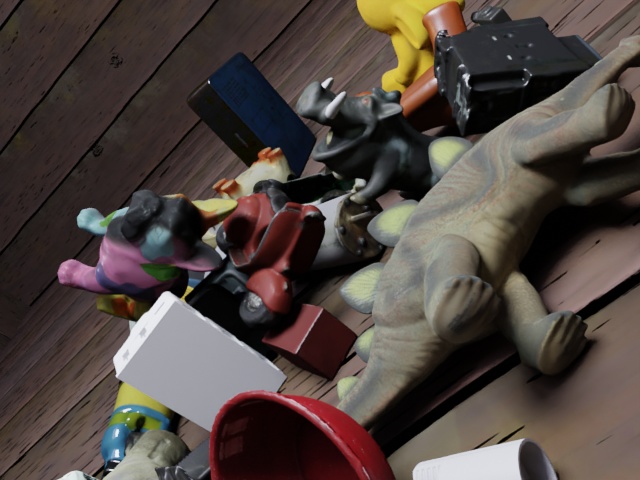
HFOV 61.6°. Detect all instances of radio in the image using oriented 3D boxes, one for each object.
[{"bbox_3d":[-0.115,-0.215,0.974,0.073,0.229,0.131,-22,32,40],"label":"radio"}]

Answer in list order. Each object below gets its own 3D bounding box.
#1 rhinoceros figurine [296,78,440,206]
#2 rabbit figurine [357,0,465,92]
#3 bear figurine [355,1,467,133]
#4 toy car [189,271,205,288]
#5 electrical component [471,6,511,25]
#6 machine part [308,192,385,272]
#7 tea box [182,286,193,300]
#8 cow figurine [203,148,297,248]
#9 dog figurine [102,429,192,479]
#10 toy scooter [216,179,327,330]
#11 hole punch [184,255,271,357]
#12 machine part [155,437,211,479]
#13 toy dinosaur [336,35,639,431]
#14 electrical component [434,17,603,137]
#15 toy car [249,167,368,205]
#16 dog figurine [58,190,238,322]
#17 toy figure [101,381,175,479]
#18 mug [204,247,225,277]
[{"bbox_3d":[0.062,-0.093,0.542,0.112,0.190,0.073,-60,22,24],"label":"rhinoceros figurine"},{"bbox_3d":[0.120,-0.279,0.730,0.122,0.173,0.162,-46,19,-2],"label":"rabbit figurine"},{"bbox_3d":[0.097,-0.164,0.636,0.196,0.120,0.132,-19,78,27],"label":"bear figurine"},{"bbox_3d":[-0.215,0.050,0.931,0.103,0.109,0.162,121,160,-52],"label":"toy car"},{"bbox_3d":[0.220,-0.256,0.652,0.021,0.063,0.094,-45,24,11],"label":"electrical component"},{"bbox_3d":[-0.001,-0.002,0.645,0.243,0.079,0.079,-18,39,52],"label":"machine part"},{"bbox_3d":[-0.178,0.128,0.769,0.098,0.068,0.170,-55,23,-14],"label":"tea box"},{"bbox_3d":[-0.116,-0.051,0.891,0.195,0.127,0.086,-42,21,-18],"label":"cow figurine"},{"bbox_3d":[-0.148,0.255,0.516,0.173,0.121,0.190,6,21,15],"label":"dog figurine"},{"bbox_3d":[-0.049,-0.006,0.573,0.135,0.075,0.184,-56,35,25],"label":"toy scooter"},{"bbox_3d":[-0.105,0.089,0.640,0.142,0.115,0.092,-42,20,22],"label":"hole punch"},{"bbox_3d":[-0.079,0.186,0.493,0.139,0.039,0.084,-28,11,-40],"label":"machine part"},{"bbox_3d":[0.101,0.025,0.408,0.471,0.105,0.199,-51,17,-3],"label":"toy dinosaur"},{"bbox_3d":[0.182,-0.154,0.497,0.134,0.058,0.115,-8,46,-1],"label":"electrical component"},{"bbox_3d":[-0.025,-0.055,0.741,0.202,0.056,0.073,-12,47,21],"label":"toy car"},{"bbox_3d":[-0.174,0.019,0.605,0.219,0.191,0.108,-8,53,29],"label":"dog figurine"},{"bbox_3d":[-0.228,0.223,0.685,0.082,0.089,0.180,-31,26,26],"label":"toy figure"},{"bbox_3d":[-0.131,0.049,0.804,0.107,0.081,0.109,-44,26,42],"label":"mug"}]
